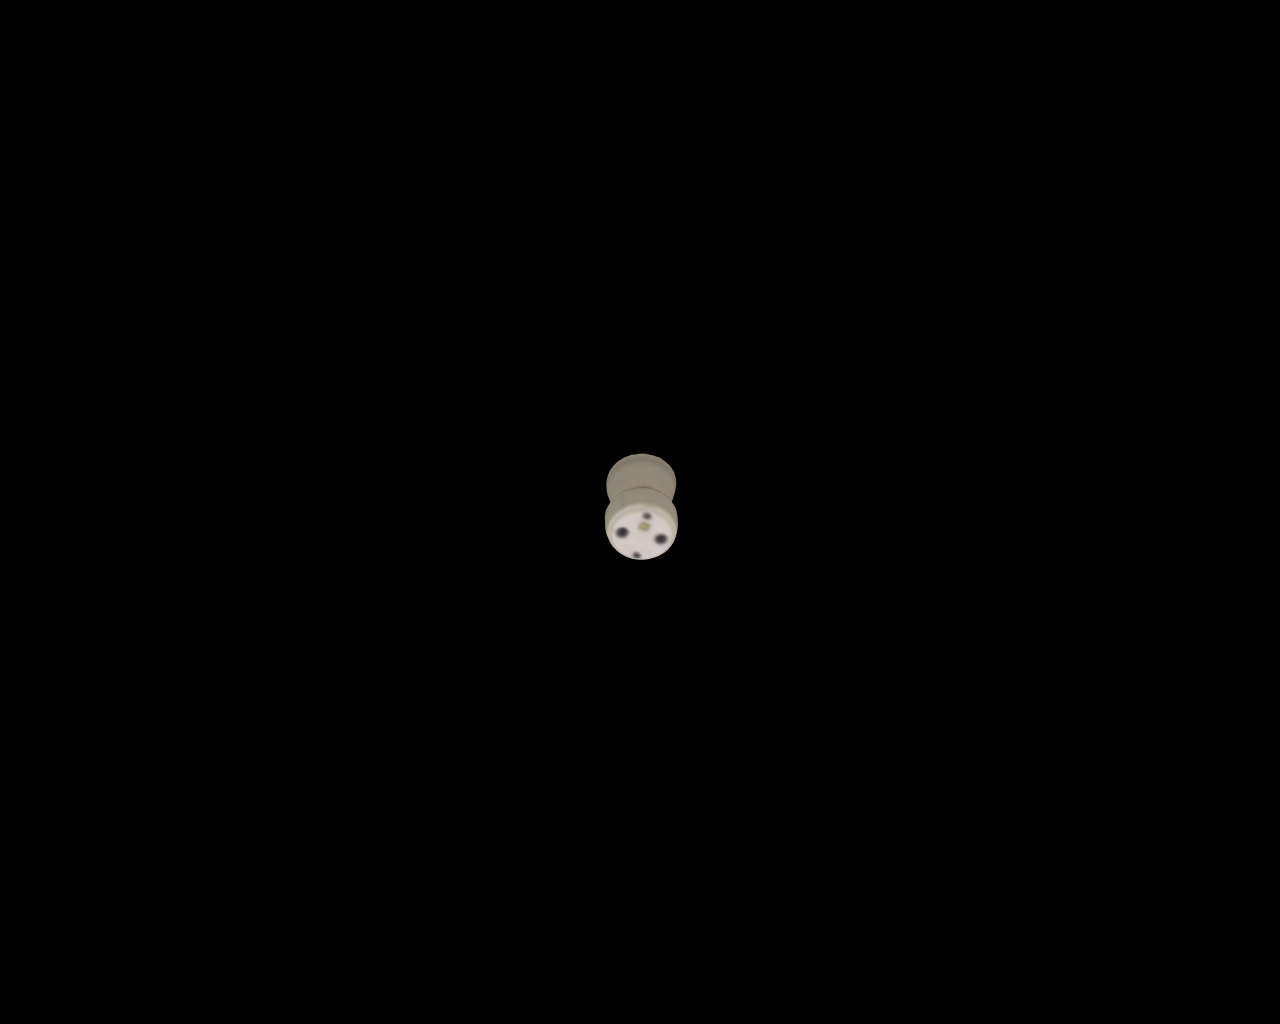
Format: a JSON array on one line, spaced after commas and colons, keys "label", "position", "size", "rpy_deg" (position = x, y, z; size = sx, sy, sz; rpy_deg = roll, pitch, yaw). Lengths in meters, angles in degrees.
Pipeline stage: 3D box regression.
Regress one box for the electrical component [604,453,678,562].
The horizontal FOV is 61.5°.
[{"label": "electrical component", "position": [0.001, -0.003, 0.650], "size": [0.045, 0.044, 0.055], "rpy_deg": [0, 37, 0]}]
